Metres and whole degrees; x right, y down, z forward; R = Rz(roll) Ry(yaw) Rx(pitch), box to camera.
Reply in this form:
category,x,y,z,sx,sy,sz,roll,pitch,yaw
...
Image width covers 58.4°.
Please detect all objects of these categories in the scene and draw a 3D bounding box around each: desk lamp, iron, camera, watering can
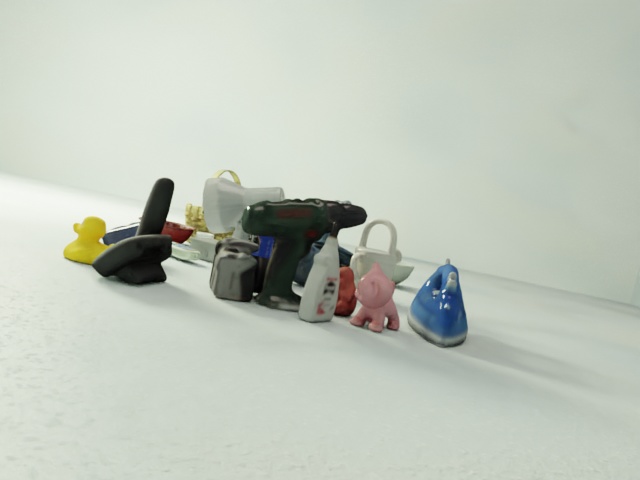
category,x,y,z,sx,sy,sz,roll,pitch,yaw
desk lamp,-0.162,-0.021,1.238,0.203,0.213,0.118,12,4,5
iron,0.240,0.111,1.097,0.118,0.141,0.258,13,4,7
camera,-0.130,0.055,1.062,0.137,0.101,0.143,11,4,-15
watering can,0.131,0.045,1.352,0.100,0.194,0.173,13,4,17

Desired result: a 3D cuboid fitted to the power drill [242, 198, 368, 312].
category,x,y,z,sx,sy,sz,roll,pitch,yaw
power drill,-0.036,0.021,1.036,0.230,0.208,0.075,11,4,-22

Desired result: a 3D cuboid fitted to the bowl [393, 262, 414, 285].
category,x,y,z,sx,sy,sz,roll,pitch,yaw
bowl,0.198,0.096,1.739,0.167,0.075,0.167,12,4,0

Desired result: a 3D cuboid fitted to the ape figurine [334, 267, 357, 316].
category,x,y,z,sx,sy,sz,roll,pitch,yaw
ape figurine,0.039,0.095,1.077,0.076,0.092,0.077,11,4,-22

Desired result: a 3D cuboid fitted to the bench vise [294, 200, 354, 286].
category,x,y,z,sx,sy,sz,roll,pitch,yaw
bench vise,0.024,0.008,1.367,0.121,0.220,0.208,13,4,17

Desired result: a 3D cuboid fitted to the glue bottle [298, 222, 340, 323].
category,x,y,z,sx,sy,sz,roll,pitch,yaw
glue bottle,0.009,0.053,0.977,0.037,0.173,0.078,14,4,29

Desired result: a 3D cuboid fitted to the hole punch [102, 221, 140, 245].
category,x,y,z,sx,sy,sz,roll,pitch,yaw
hole punch,-0.404,-0.009,1.213,0.101,0.091,0.108,12,4,-8

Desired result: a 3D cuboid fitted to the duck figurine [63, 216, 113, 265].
category,x,y,z,sx,sy,sz,roll,pitch,yaw
duck figurine,-0.421,-0.001,1.067,0.104,0.086,0.078,13,4,16

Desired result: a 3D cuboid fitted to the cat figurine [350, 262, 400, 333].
category,x,y,z,sx,sy,sz,roll,pitch,yaw
cat figurine,0.104,0.099,1.017,0.067,0.118,0.128,14,4,31

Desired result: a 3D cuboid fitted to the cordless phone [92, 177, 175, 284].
category,x,y,z,sx,sy,sz,roll,pitch,yaw
cordless phone,-0.308,-0.022,0.988,0.094,0.185,0.148,13,4,7
